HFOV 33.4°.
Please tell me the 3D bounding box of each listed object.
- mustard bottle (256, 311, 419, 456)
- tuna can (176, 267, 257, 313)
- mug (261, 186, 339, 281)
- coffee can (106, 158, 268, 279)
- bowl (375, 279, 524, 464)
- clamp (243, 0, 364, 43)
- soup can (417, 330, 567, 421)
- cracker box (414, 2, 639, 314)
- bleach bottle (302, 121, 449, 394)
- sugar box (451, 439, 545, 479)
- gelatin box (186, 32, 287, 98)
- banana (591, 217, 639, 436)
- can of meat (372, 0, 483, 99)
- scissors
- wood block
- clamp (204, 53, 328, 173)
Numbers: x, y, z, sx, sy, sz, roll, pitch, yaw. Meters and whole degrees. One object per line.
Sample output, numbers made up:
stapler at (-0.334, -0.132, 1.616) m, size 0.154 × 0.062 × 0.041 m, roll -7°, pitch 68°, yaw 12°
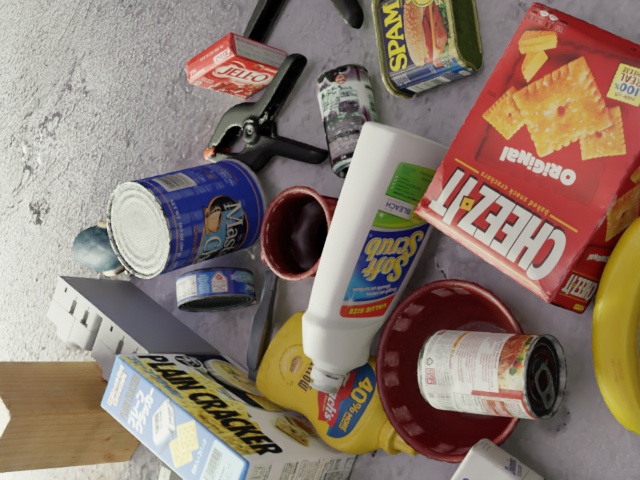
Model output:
mustard bottle at (0.026, 0.152, 1.039) m, size 0.192 × 0.058 × 0.096 m, roll 31°, pitch 90°, yaw 38°
tuna can at (-0.112, 0.054, 1.153) m, size 0.086 × 0.085 × 0.034 m, roll -17°, pitch 72°, yaw 38°
mug at (-0.007, 0.001, 1.070) m, size 0.117 × 0.081 × 0.093 m, roll -28°, pitch 67°, yaw 35°
coffee can at (-0.139, -0.025, 1.133) m, size 0.103 × 0.140 × 0.103 m, roll 15°, pitch 113°, yaw 40°
bowl at (0.129, 0.117, 0.956) m, size 0.162 × 0.055 × 0.162 m, roll -5°, pitch 82°, yaw 40°
clamp at (-0.011, -0.307, 1.138) m, size 0.165 × 0.036 × 0.210 m, roll 6°, pitch 89°, yaw 41°
soup can at (0.139, 0.108, 0.868) m, size 0.102 × 0.068 × 0.068 m, roll -1°, pitch 84°, yaw 40°
cracker box at (0.198, -0.072, 0.893) m, size 0.164 × 0.072 × 0.214 m, roll 37°, pitch 102°, yaw 39°
bleach bottle at (0.049, 0.023, 0.995) m, size 0.068 × 0.102 × 0.251 m, roll 24°, pitch 97°, yaw 53°
sugar box at (0.179, 0.251, 0.871) m, size 0.176 × 0.048 × 0.093 m, roll 36°, pitch 108°, yaw 19°
gelatin box at (-0.089, -0.187, 1.157) m, size 0.073 × 0.089 × 0.030 m, roll -23°, pitch 70°, yaw 37°
banana at (0.251, 0.069, 0.857) m, size 0.070 × 0.037 × 0.198 m, roll 3°, pitch 100°, yaw 39°
can of meat at (0.103, -0.196, 1.015) m, size 0.084 × 0.057 × 0.102 m, roll -15°, pitch 76°, yaw 36°
scissors at (-0.054, 0.051, 1.112) m, size 0.016 × 0.096 × 0.202 m, roll 9°, pitch 93°, yaw 3°
wood block at (-0.300, 0.199, 1.219) m, size 0.091 × 0.205 × 0.090 m, roll 47°, pitch 114°, yaw 34°
clamp at (-0.063, -0.130, 1.161) m, size 0.172 × 0.039 × 0.120 m, roll -9°, pitch 80°, yaw 39°
